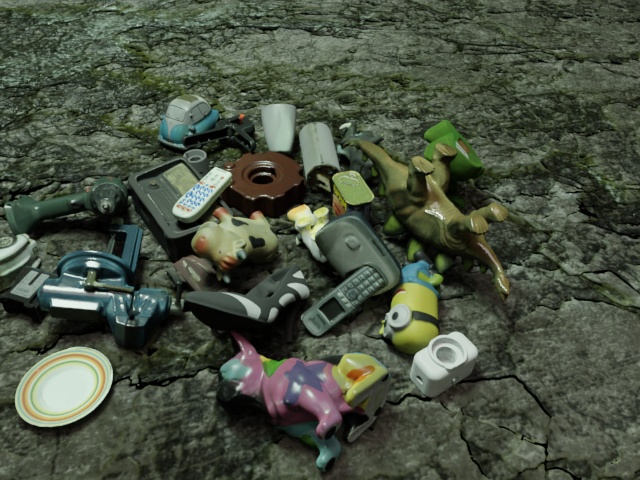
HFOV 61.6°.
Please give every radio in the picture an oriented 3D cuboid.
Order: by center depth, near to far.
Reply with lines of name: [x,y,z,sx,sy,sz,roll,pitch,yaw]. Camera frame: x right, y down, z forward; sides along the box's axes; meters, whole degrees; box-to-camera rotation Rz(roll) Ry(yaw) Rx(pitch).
radio: [-0.273,-0.063,1.045,0.131,0.073,0.230,-25,49,-26]

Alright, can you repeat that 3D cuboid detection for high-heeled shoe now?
high-heeled shoe: [-0.101,0.070,0.823,0.086,0.248,0.145,-17,59,30]

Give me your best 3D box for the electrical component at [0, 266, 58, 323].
electrical component: [-0.470,0.078,0.910,0.075,0.047,0.119,17,47,14]

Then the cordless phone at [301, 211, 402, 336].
cordless phone: [0.025,0.055,0.868,0.184,0.146,0.089,-40,14,-4]

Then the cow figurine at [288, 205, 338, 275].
cow figurine: [-0.001,-0.004,0.989,0.068,0.098,0.168,-26,31,-16]

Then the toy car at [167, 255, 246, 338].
toy car: [-0.183,0.083,0.910,0.089,0.053,0.202,-31,53,-26]

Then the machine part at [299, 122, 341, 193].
machine part: [0.000,-0.183,1.180,0.079,0.079,0.243,-5,43,-6]

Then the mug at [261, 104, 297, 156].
mug: [-0.095,-0.246,1.235,0.081,0.109,0.107,-1,86,-10]

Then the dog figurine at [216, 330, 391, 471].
dog figurine: [-0.035,0.195,0.756,0.219,0.108,0.191,31,51,31]

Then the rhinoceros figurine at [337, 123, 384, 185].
rhinoceros figurine: [0.092,-0.193,1.203,0.112,0.073,0.190,-11,46,2]

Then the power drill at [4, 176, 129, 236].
power drill: [-0.459,-0.065,0.991,0.207,0.085,0.232,-20,18,-4]

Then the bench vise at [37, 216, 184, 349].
bench vise: [-0.331,0.054,0.891,0.224,0.128,0.241,-1,47,-6]

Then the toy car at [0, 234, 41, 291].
toy car: [-0.565,0.064,0.902,0.056,0.073,0.202,25,48,28]

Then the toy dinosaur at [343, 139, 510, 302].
toy dinosaur: [0.180,-0.069,0.966,0.105,0.198,0.472,-13,55,-28]

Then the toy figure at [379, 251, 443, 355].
toy figure: [0.158,0.101,0.876,0.089,0.082,0.180,17,44,8]

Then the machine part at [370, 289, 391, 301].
machine part: [0.090,0.042,0.964,0.084,0.039,0.139,-21,60,-17]

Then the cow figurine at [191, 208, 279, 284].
cow figurine: [-0.142,0.008,0.920,0.127,0.085,0.195,46,20,24]

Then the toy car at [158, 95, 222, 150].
toy car: [-0.306,-0.287,1.264,0.109,0.102,0.162,24,50,21]

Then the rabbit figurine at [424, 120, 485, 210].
rabbit figurine: [0.235,-0.134,1.096,0.159,0.170,0.121,34,37,-28]

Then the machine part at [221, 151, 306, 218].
machine part: [-0.119,-0.121,1.125,0.179,0.056,0.179,2,43,-2]
